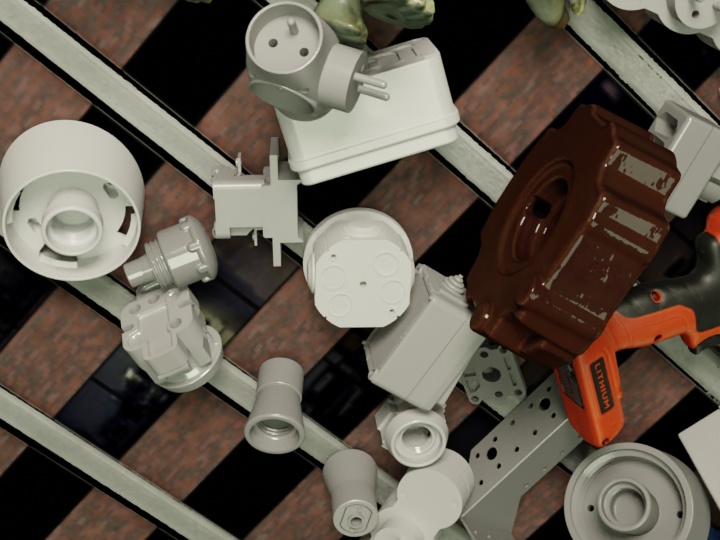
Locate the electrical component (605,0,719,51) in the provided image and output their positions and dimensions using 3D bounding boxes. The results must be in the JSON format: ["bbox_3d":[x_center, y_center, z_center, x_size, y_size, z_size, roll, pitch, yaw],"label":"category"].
[{"bbox_3d":[0.216,-0.179,0.698,0.138,0.073,0.052,19,111,-13],"label":"electrical component"}]

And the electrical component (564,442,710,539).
[{"bbox_3d":[0.211,0.186,0.834,0.108,0.108,0.060,-36,148,10],"label":"electrical component"}]

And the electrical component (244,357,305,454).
[{"bbox_3d":[-0.061,0.097,0.799,0.044,0.065,0.044,1,132,1],"label":"electrical component"}]

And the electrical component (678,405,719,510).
[{"bbox_3d":[0.315,0.178,0.848,0.056,0.108,0.108,-36,112,13],"label":"electrical component"}]

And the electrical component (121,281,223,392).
[{"bbox_3d":[-0.133,0.051,0.770,0.058,0.078,0.057,-23,133,4],"label":"electrical component"}]

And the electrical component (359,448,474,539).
[{"bbox_3d":[0.033,0.207,0.839,0.052,0.074,0.138,34,117,7],"label":"electrical component"}]

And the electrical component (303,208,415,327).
[{"bbox_3d":[0.000,0.000,0.769,0.080,0.051,0.080,-2,114,-5],"label":"electrical component"}]

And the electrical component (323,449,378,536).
[{"bbox_3d":[-0.006,0.176,0.839,0.044,0.065,0.044,-2,115,-4],"label":"electrical component"}]

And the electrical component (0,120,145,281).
[{"bbox_3d":[-0.197,-0.044,0.736,0.099,0.064,0.099,-7,127,-9],"label":"electrical component"}]

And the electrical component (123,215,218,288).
[{"bbox_3d":[-0.133,-0.007,0.751,0.062,0.048,0.048,-22,114,-5],"label":"electrical component"}]

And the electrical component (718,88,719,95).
[{"bbox_3d":[0.294,-0.089,0.744,0.047,0.075,0.083,-23,114,5],"label":"electrical component"}]

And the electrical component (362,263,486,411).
[{"bbox_3d":[0.054,0.046,0.789,0.061,0.061,0.096,30,108,-17],"label":"electrical component"}]

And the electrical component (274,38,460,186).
[{"bbox_3d":[0.003,-0.105,0.708,0.113,0.078,0.057,-17,112,2],"label":"electrical component"}]

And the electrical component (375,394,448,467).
[{"bbox_3d":[0.041,0.118,0.823,0.048,0.055,0.066,30,108,-17],"label":"electrical component"}]

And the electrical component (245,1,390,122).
[{"bbox_3d":[-0.021,-0.114,0.623,0.079,0.077,0.044,18,81,10],"label":"electrical component"}]

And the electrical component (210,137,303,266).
[{"bbox_3d":[-0.071,-0.047,0.747,0.064,0.042,0.081,-1,113,-2],"label":"electrical component"}]

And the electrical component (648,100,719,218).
[{"bbox_3d":[0.240,-0.071,0.763,0.077,0.047,0.065,22,109,-14],"label":"electrical component"}]
